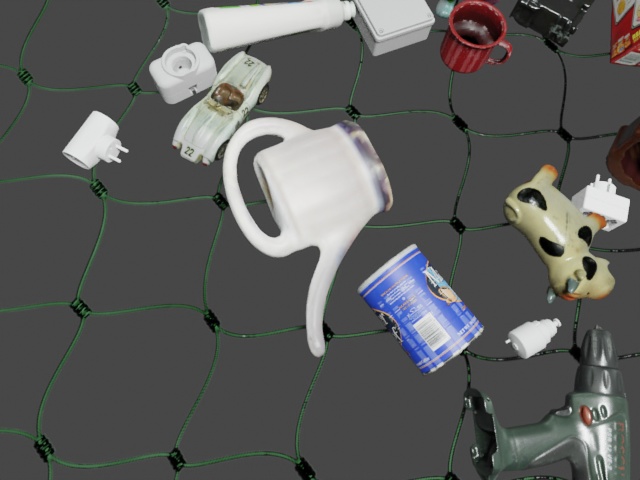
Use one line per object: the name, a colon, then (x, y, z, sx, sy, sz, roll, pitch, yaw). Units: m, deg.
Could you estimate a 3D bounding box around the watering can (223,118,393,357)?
watering can: (0.002, -0.036, 0.719, 0.225, 0.102, 0.352, -23, 73, -11)
